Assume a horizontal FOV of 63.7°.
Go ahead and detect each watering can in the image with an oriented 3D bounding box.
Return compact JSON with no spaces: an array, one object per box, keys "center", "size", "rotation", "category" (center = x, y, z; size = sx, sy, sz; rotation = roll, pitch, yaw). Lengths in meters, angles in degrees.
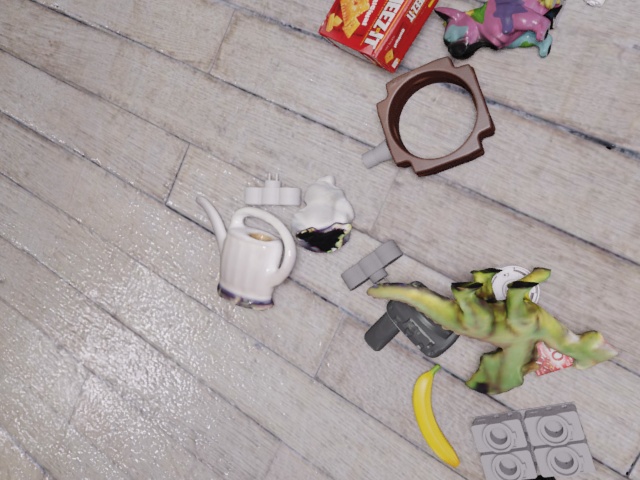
[{"center":[-0.187,0.027,1.182],"size":[0.350,0.223,0.104],"rotation":[20,12,39],"category":"watering can"}]

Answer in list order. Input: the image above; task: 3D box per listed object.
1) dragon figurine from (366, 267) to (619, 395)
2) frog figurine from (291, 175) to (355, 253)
[{"center":[0.298,0.173,0.912],"size":[0.410,0.240,0.124],"rotation":[-4,14,13],"category":"dragon figurine"},{"center":[0.003,-0.056,1.113],"size":[0.137,0.163,0.120],"rotation":[-20,-44,13],"category":"frog figurine"}]
